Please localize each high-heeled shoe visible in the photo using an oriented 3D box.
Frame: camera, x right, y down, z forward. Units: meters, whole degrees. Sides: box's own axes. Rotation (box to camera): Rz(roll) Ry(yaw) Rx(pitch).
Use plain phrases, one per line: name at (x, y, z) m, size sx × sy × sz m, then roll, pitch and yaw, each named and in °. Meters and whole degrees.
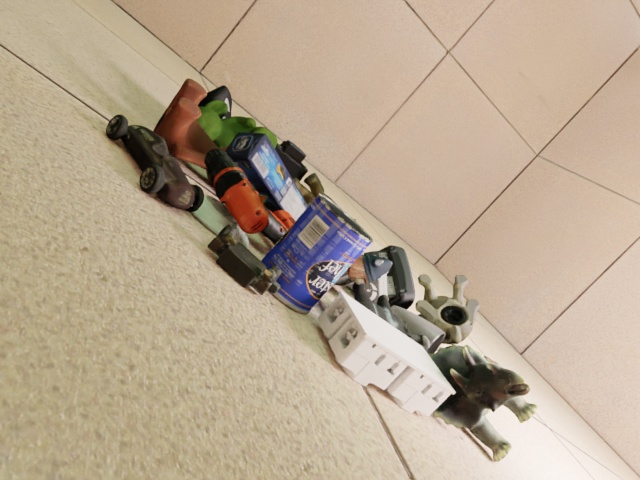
high-heeled shoe at (-0.223, -0.276, 1.241) m, size 0.086 × 0.145 × 0.248 m, roll 44°, pitch 11°, yaw 7°

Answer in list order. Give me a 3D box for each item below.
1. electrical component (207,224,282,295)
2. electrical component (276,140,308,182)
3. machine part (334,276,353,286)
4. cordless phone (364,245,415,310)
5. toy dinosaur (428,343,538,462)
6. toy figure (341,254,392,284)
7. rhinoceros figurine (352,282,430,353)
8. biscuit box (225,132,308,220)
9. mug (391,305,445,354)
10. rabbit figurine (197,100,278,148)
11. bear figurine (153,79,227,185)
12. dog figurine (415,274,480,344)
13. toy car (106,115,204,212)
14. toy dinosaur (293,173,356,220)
electrical component at (-0.092, 0.028, 0.684) m, size 0.102 × 0.045 × 0.078 m, roll 43°, pitch 11°, yaw 7°
electrical component at (-0.100, -0.185, 1.360) m, size 0.114 × 0.134 × 0.058 m, roll 33°, pitch 12°, yaw -33°
machine part at (0.030, 0.046, 0.998) m, size 0.079 × 0.079 × 0.243 m, roll 45°, pitch 9°, yaw 19°
cordless phone at (0.140, 0.113, 1.134) m, size 0.184 × 0.089 × 0.147 m, roll 87°, pitch -4°, yaw -54°
toy dinosaur at (0.255, 0.241, 0.934) m, size 0.192 × 0.131 × 0.405 m, roll 43°, pitch 3°, yaw 4°
toy figure at (0.034, 0.038, 0.845) m, size 0.155 × 0.057 × 0.064 m, roll 11°, pitch 25°, yaw 7°
rhinoceros figurine at (0.105, 0.143, 0.871) m, size 0.190 × 0.073 × 0.112 m, roll 35°, pitch 10°, yaw -35°
biscuit box at (-0.093, -0.103, 0.961) m, size 0.063 × 0.059 × 0.202 m, roll 11°, pitch -30°, yaw 31°
mug at (0.167, 0.170, 0.991) m, size 0.107 × 0.081 × 0.109 m, roll 39°, pitch 5°, yaw 24°
rabbit figurine at (-0.191, -0.217, 1.060) m, size 0.170 × 0.121 × 0.159 m, roll 26°, pitch 24°, yaw -39°
bear figurine at (-0.187, -0.162, 0.941) m, size 0.195 × 0.132 × 0.120 m, roll 32°, pitch 31°, yaw -22°
dog figurine at (0.245, 0.184, 1.088) m, size 0.121 × 0.190 × 0.172 m, roll 8°, pitch 40°, yaw 9°
toy car at (-0.231, -0.113, 0.756) m, size 0.089 × 0.053 × 0.202 m, roll 24°, pitch 21°, yaw -52°
toy dinosaur at (0.004, -0.061, 1.340) m, size 0.198 × 0.105 × 0.471 m, roll 50°, pitch 19°, yaw 4°
